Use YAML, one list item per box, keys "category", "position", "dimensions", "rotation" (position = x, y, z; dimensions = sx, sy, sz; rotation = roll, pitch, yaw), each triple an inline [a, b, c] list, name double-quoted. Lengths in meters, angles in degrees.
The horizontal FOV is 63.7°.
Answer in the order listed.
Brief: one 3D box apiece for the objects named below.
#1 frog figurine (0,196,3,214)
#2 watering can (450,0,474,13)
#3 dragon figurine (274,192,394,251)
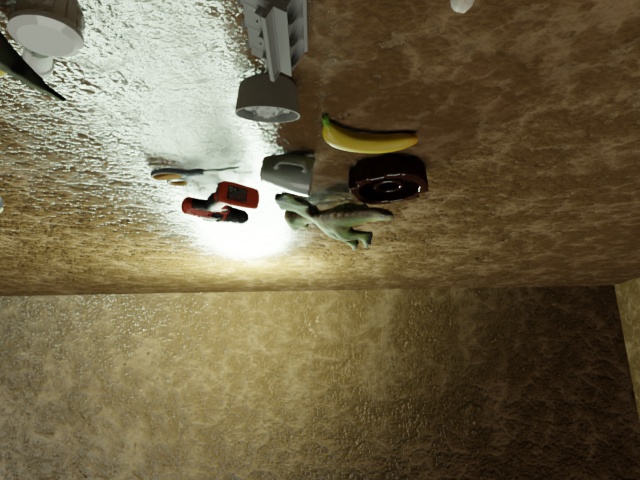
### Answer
- category: "frog figurine"
  position: [-0.820, -0.093, 1.173]
  dimensions: [0.158, 0.125, 0.136]
  rotation: [46, 154, -18]
- category: "watering can"
  position: [0.084, -0.299, 0.310]
  dimensions: [0.224, 0.106, 0.340]
  rotation: [2, 146, -15]
- category: "dragon figurine"
  position: [0.004, -0.063, 1.255]
  dimensions: [0.242, 0.123, 0.407]
  rotation: [14, 169, -12]
